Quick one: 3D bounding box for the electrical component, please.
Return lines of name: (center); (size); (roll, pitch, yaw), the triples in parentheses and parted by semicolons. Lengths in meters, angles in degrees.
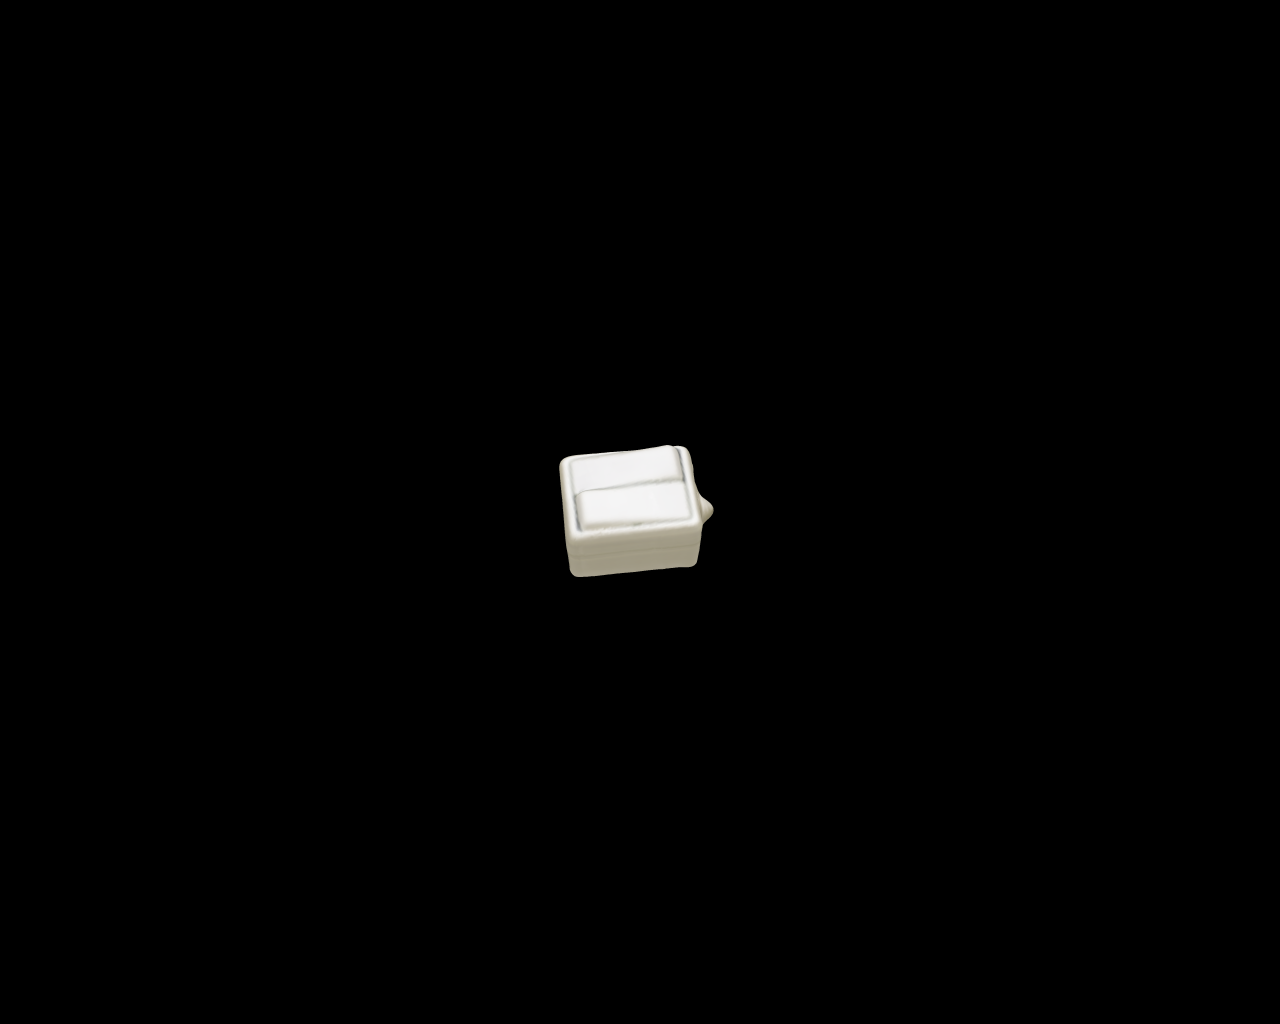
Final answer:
electrical component: (0.001, -0.003, 0.650); (0.096, 0.062, 0.061); (-5, -31, -3)
